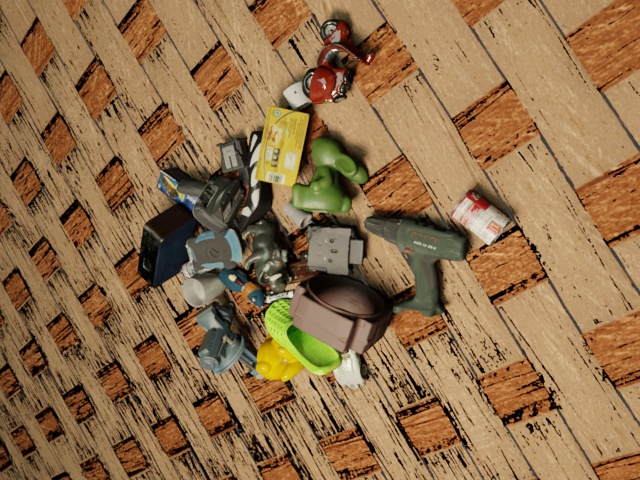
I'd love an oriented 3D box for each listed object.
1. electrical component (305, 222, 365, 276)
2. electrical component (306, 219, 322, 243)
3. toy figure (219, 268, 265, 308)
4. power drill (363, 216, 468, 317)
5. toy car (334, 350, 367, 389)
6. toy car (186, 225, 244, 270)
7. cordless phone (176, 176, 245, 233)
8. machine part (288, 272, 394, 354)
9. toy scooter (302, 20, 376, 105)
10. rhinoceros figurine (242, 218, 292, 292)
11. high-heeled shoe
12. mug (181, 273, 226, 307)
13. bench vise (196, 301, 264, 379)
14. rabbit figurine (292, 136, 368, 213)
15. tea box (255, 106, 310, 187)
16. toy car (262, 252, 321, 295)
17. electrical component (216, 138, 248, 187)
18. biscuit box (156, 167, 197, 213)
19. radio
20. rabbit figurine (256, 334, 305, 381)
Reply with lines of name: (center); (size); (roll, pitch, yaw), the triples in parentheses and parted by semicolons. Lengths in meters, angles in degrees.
electrical component: (0.036, 0.020, 1.239); (0.134, 0.058, 0.114); (3, 101, 12)
electrical component: (-0.003, -0.004, 1.294); (0.094, 0.021, 0.063); (45, 121, 5)
toy figure: (-0.200, 0.124, 1.419); (0.155, 0.064, 0.057); (31, 102, 22)
power drill: (0.200, 0.055, 1.167); (0.232, 0.086, 0.207); (6, 98, 26)
toy car: (0.058, 0.268, 1.310); (0.074, 0.056, 0.201); (-13, 95, 32)
toy car: (-0.262, 0.020, 1.405); (0.162, 0.103, 0.109); (-12, 99, 22)
cordless phone: (-0.295, -0.102, 1.351); (0.184, 0.146, 0.088); (11, 144, 16)
machine part: (0.049, 0.155, 1.200); (0.202, 0.201, 0.087); (24, 111, 23)
toy scooter: (0.044, -0.368, 1.148); (0.135, 0.075, 0.183); (27, 110, 21)
rhinoceros figurine: (-0.125, 0.040, 1.315); (0.112, 0.073, 0.190); (-23, 63, 17)
high-heeled shoe: (-0.173, -0.143, 1.328); (0.145, 0.086, 0.248); (47, 115, 14)
mug: (-0.315, 0.129, 1.462); (0.110, 0.107, 0.080); (3, 103, 34)
bench vise: (-0.233, 0.281, 1.434); (0.129, 0.224, 0.240); (-39, 115, 16)
rabbit figurine: (0.018, -0.148, 1.197); (0.159, 0.121, 0.170); (4, 89, 26)
tea box: (-0.086, -0.211, 1.227); (0.098, 0.068, 0.169); (13, 96, -3)
toy car: (-0.079, 0.085, 1.347); (0.202, 0.053, 0.089); (-12, 99, 31)
electrical component: (-0.210, -0.193, 1.355); (0.075, 0.048, 0.119); (-5, 98, 32)
biscuit box: (-0.345, -0.119, 1.443); (0.203, 0.063, 0.059); (34, 119, 19)
radio: (-0.415, 0.020, 1.446); (0.073, 0.131, 0.229); (38, 136, 14)
rabbit figurine: (-0.068, 0.287, 1.349); (0.173, 0.162, 0.121); (-9, 85, 14)
